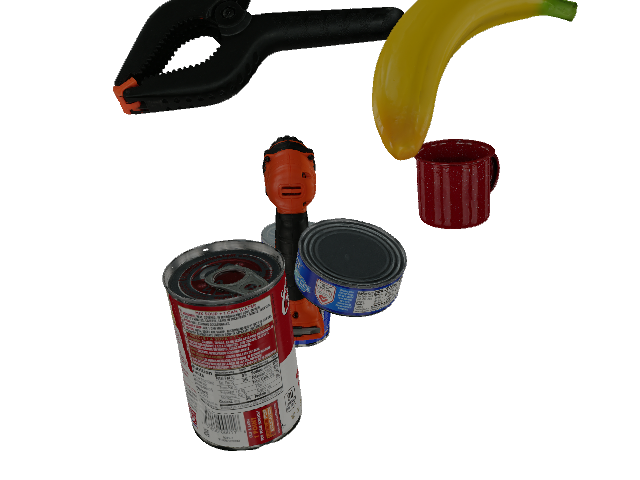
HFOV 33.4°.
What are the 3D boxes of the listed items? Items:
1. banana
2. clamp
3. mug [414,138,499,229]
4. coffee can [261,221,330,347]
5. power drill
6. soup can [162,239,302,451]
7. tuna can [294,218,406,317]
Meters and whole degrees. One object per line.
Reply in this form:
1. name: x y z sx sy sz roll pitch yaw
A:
1. banana: 0.077 -0.115 0.612 0.070 0.037 0.197 31 51 23
2. clamp: -0.054 -0.154 0.781 0.165 0.210 0.036 43 -13 23
3. mug: 0.161 -0.067 1.220 0.117 0.081 0.093 -21 27 -36
4. coffee can: -0.032 0.057 1.425 0.103 0.140 0.103 4 24 -2
5. power drill: -0.030 -0.006 1.072 0.057 0.188 0.184 -3 16 0
6. soup can: -0.048 0.060 0.607 0.068 0.102 0.068 -5 28 3
7. tuna can: 0.023 0.021 0.838 0.086 0.034 0.086 7 37 -5
